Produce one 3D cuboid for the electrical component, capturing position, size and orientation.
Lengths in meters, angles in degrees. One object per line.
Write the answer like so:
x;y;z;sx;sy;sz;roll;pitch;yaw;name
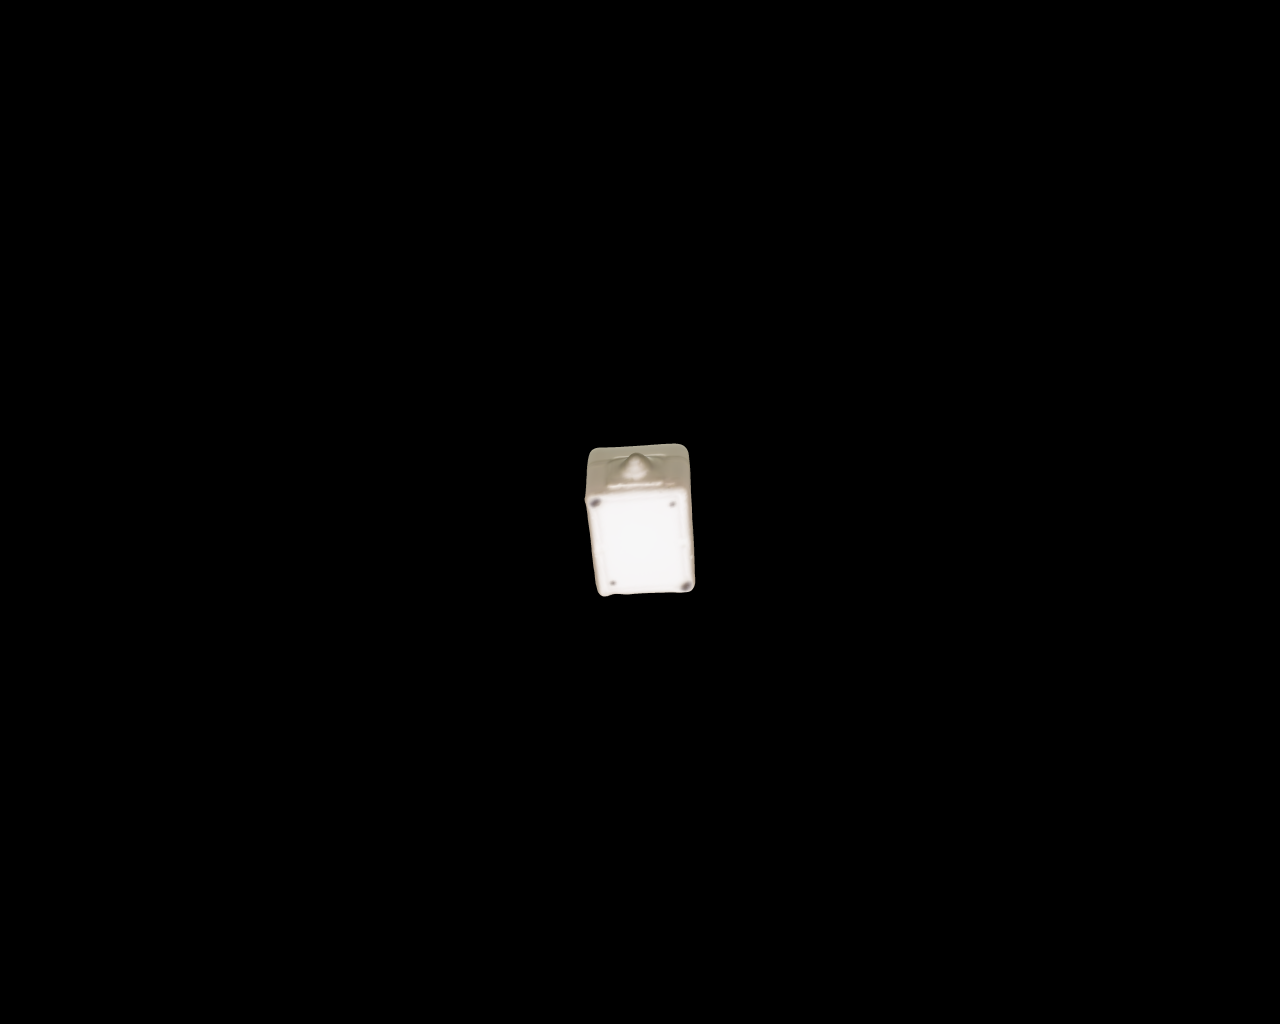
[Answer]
0.001;-0.003;0.650;0.062;0.096;0.061;-3;36;2;electrical component
